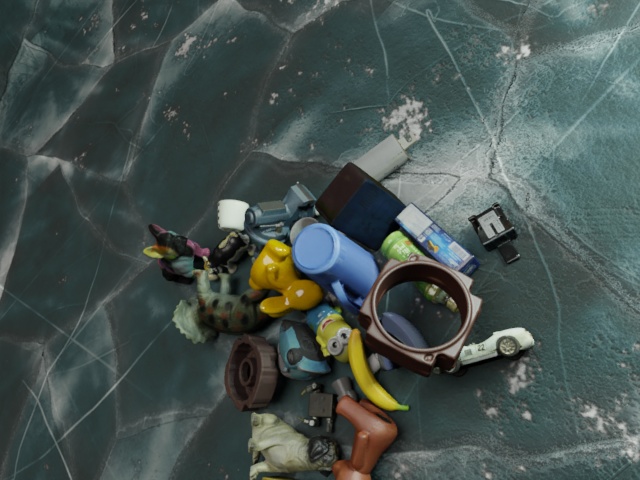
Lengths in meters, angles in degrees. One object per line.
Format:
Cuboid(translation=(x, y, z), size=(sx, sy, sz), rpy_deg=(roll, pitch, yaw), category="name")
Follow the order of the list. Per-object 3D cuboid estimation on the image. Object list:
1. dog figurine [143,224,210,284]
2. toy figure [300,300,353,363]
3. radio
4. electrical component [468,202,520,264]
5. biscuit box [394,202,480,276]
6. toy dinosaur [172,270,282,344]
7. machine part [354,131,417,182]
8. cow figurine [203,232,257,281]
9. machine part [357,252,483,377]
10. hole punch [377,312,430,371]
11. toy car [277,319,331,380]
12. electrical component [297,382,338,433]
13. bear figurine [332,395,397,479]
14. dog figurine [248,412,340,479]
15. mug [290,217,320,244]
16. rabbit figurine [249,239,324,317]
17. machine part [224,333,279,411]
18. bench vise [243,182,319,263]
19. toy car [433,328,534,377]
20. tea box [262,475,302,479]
Cuboid(translation=(-0.413, 0.037, 1.472), size=(0.192, 0.219, 0.108), rpy_deg=(-5, 65, 29), category="dog figurine")
Cuboid(translation=(0.029, 0.200, 1.220), size=(0.180, 0.089, 0.082), rpy_deg=(44, 111, 45), category="toy figure")
Cuboid(translation=(0.099, -0.068, 1.195), size=(0.131, 0.229, 0.073), rpy_deg=(-49, 53, 11), category="radio")
Cuboid(translation=(0.369, -0.010, 1.117), size=(0.075, 0.047, 0.119), rpy_deg=(-29, 57, 20), category="electrical component")
Cuboid(translation=(0.253, 0.004, 1.172), size=(0.059, 0.062, 0.203), rpy_deg=(-46, 55, 6), category="biscuit box")
Cuboid(translation=(-0.216, 0.177, 1.363), size=(0.405, 0.131, 0.192), rpy_deg=(2, 84, 28), category="toy dinosaur")
Cuboid(translation=(0.132, -0.178, 1.312), size=(0.243, 0.079, 0.079), rpy_deg=(-34, 57, 15), category="machine part")
Cuboid(translation=(-0.261, 0.047, 1.449), size=(0.167, 0.098, 0.068), rpy_deg=(-41, 61, 11), category="cow figurine")
Cuboid(translation=(0.189, 0.138, 1.024), size=(0.202, 0.087, 0.201), rpy_deg=(26, 66, 17), category="machine part")
Cuboid(translation=(0.166, 0.201, 1.107), size=(0.092, 0.142, 0.116), rpy_deg=(-22, 74, 24), category="hole punch")
Cuboid(translation=(-0.053, 0.263, 1.233), size=(0.103, 0.109, 0.162), rpy_deg=(-55, 42, 23), category="toy car")
Cuboid(translation=(-0.004, 0.368, 1.191), size=(0.078, 0.045, 0.102), rpy_deg=(-1, 71, 32), category="electrical component")
Cuboid(translation=(0.071, 0.431, 1.080), size=(0.132, 0.120, 0.195), rpy_deg=(30, 93, 40), category="bear figurine")
Cuboid(translation=(-0.056, 0.443, 1.181), size=(0.191, 0.121, 0.172), rpy_deg=(-2, 28, -3), category="dog figurine")
Cuboid(translation=(-0.003, -0.004, 1.305), size=(0.110, 0.107, 0.081), rpy_deg=(-21, 62, 18), category="mug")
Cuboid(translation=(-0.076, 0.102, 1.226), size=(0.173, 0.121, 0.162), rpy_deg=(34, 81, 18), category="rabbit figurine")
Cuboid(translation=(-0.161, 0.311, 1.267), size=(0.179, 0.056, 0.179), rpy_deg=(-21, 64, 51), category="machine part")
Cuboid(translation=(-0.109, -0.030, 1.360), size=(0.129, 0.223, 0.240), rpy_deg=(42, 128, 20), category="bench vise")
Cuboid(translation=(0.311, 0.219, 1.041), size=(0.202, 0.073, 0.056), rpy_deg=(-23, 64, 22), category="toy car")
Cuboid(translation=(-0.042, 0.556, 1.123), size=(0.170, 0.068, 0.098), rpy_deg=(-2, 70, 30), category="tea box")
